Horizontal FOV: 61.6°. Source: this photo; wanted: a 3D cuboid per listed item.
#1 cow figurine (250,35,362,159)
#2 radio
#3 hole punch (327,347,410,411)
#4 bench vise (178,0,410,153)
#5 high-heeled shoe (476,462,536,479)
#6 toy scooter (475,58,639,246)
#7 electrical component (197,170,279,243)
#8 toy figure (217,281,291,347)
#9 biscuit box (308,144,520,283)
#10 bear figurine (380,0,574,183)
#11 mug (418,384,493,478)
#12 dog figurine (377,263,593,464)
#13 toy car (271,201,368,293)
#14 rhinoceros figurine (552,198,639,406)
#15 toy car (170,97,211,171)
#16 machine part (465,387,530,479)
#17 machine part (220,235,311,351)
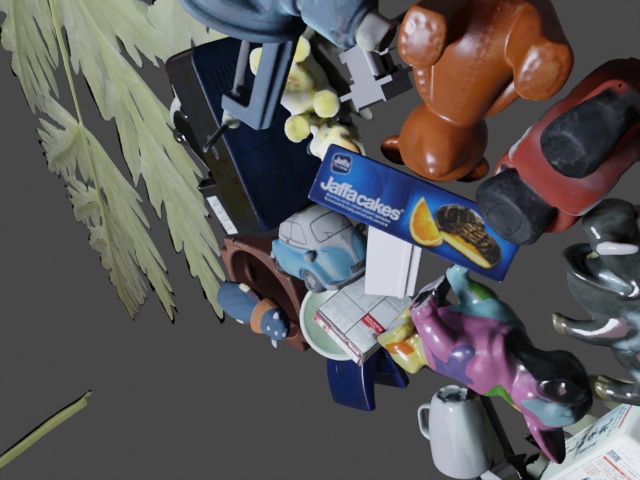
[{"bbox_3d":[-0.007,-0.148,0.613,0.167,0.068,0.098,60,-168,-10],"label":"cow figurine"},{"bbox_3d":[-0.080,-0.139,0.671,0.073,0.131,0.229,12,129,50],"label":"radio"},{"bbox_3d":[0.061,0.202,0.852,0.142,0.092,0.115,-14,104,61],"label":"hole punch"},{"bbox_3d":[-0.041,-0.189,0.488,0.224,0.129,0.240,31,135,6],"label":"bench vise"},{"bbox_3d":[0.310,0.328,0.673,0.249,0.086,0.145,-32,61,43],"label":"high-heeled shoe"},{"bbox_3d":[0.192,-0.071,0.385,0.075,0.135,0.183,47,167,13],"label":"toy scooter"},{"bbox_3d":[-0.095,-0.060,0.798,0.134,0.058,0.114,-8,128,25],"label":"electrical component"},{"bbox_3d":[-0.099,0.111,0.848,0.155,0.058,0.064,24,144,34],"label":"toy figure"},{"bbox_3d":[0.092,-0.028,0.525,0.203,0.062,0.059,24,-174,10],"label":"biscuit box"},{"bbox_3d":[0.110,-0.108,0.443,0.120,0.132,0.195,20,136,5],"label":"bear figurine"},{"bbox_3d":[0.184,0.254,0.747,0.110,0.081,0.107,14,119,54],"label":"mug"},{"bbox_3d":[0.188,0.140,0.598,0.219,0.108,0.191,46,148,10],"label":"dog figurine"},{"bbox_3d":[-0.001,-0.002,0.727,0.162,0.109,0.102,22,131,49],"label":"toy car"},{"bbox_3d":[0.260,0.056,0.445,0.112,0.073,0.190,-11,110,58],"label":"rhinoceros figurine"},{"bbox_3d":[-0.171,-0.149,0.864,0.202,0.056,0.073,49,142,8],"label":"toy car"},{"bbox_3d":[0.218,0.242,0.657,0.084,0.039,0.139,72,-178,-60],"label":"machine part"},{"bbox_3d":[-0.064,0.070,0.899,0.202,0.087,0.200,19,134,47],"label":"machine part"}]
